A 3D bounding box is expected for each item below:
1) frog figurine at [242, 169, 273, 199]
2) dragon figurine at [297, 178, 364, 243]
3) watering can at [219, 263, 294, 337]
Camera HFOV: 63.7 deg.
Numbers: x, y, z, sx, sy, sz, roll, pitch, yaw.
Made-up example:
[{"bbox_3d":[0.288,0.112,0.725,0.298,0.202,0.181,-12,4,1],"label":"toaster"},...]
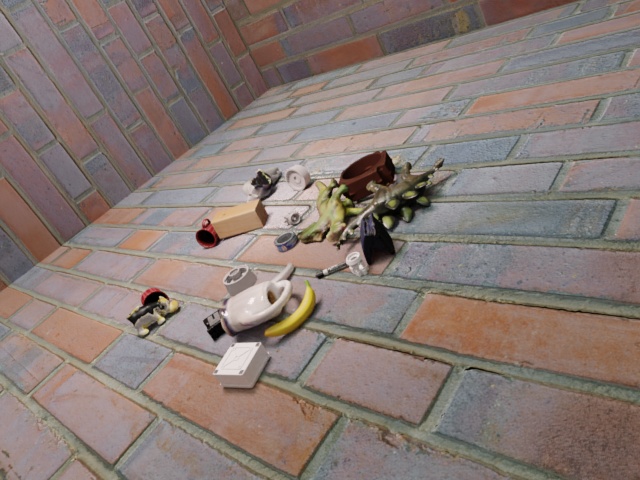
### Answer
[{"bbox_3d":[-0.290,-0.233,2.365,0.156,0.122,0.140,129,147,-50],"label":"frog figurine"},{"bbox_3d":[0.006,-0.092,1.832,0.244,0.120,0.414,-43,28,-9],"label":"dragon figurine"},{"bbox_3d":[-0.177,0.175,1.545,0.223,0.103,0.352,-25,14,11],"label":"watering can"}]
